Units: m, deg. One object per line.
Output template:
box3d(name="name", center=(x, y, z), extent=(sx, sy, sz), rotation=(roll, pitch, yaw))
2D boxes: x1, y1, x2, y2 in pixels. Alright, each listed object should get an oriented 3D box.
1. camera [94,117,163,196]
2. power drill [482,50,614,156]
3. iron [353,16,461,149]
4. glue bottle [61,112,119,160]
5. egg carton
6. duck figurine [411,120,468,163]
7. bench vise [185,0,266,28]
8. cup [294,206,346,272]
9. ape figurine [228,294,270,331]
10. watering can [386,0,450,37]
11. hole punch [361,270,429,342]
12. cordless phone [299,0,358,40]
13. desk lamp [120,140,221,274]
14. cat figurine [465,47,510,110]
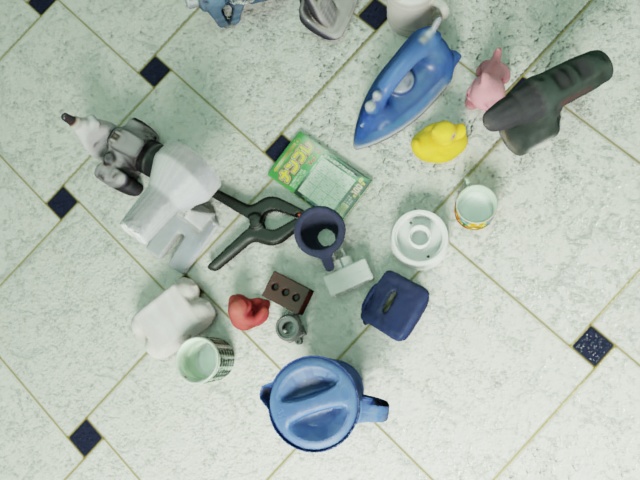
box3d(name="camera", center=(-0.346, -0.151, 1.113), extent=(0.136, 0.101, 0.143), rotation=(28, 86, 13))
box3d(name="power drill", center=(0.364, -0.218, 0.957), extent=(0.229, 0.208, 0.075), rotation=(-32, 77, 3))
box3d(name="iron", center=(0.141, -0.283, 1.038), extent=(0.118, 0.141, 0.258), rotation=(40, 88, 13))
box3d(name="glue bottle", center=(-0.440, -0.208, 1.101), extent=(0.078, 0.173, 0.037), rotation=(-43, 77, 0))
box3d(name="egg carton", center=(-0.273, 0.148, 1.067), extent=(0.150, 0.069, 0.107), rotation=(-39, 77, 1))
box3d(name="duck figurine", center=(0.217, -0.186, 1.038), extent=(0.104, 0.086, 0.077), rotation=(-10, 79, 7))
box3d(name="bench vise", center=(-0.160, -0.498, 1.082), extent=(0.207, 0.220, 0.121), rotation=(-40, 77, 1))
box3d(name="cup", center=(0.009, 0.004, 1.034), extent=(0.091, 0.095, 0.118), rotation=(-17, 78, 6))
box3d(name="ape figurine", center=(-0.137, 0.127, 1.038), extent=(0.077, 0.092, 0.076), rotation=(43, 89, 13))
box3d(name="watering can", center=(0.160, -0.464, 1.039), extent=(0.172, 0.194, 0.101), rotation=(18, 84, 12))
box3d(name="hole punch", center=(0.128, 0.116, 0.998), extent=(0.101, 0.091, 0.109), rotation=(29, 86, 13))
box3d(name="cordless phone", center=(0.011, -0.479, 1.069), extent=(0.094, 0.185, 0.148), rotation=(19, 84, 12))
box3d(name="desk lamp", center=(-0.258, -0.054, 1.025), extent=(0.117, 0.214, 0.203), rotation=(31, 87, 13))
box3d(name="cat figurine", center=(0.302, -0.280, 1.024), extent=(0.067, 0.118, 0.128), rotation=(17, 84, 12))
